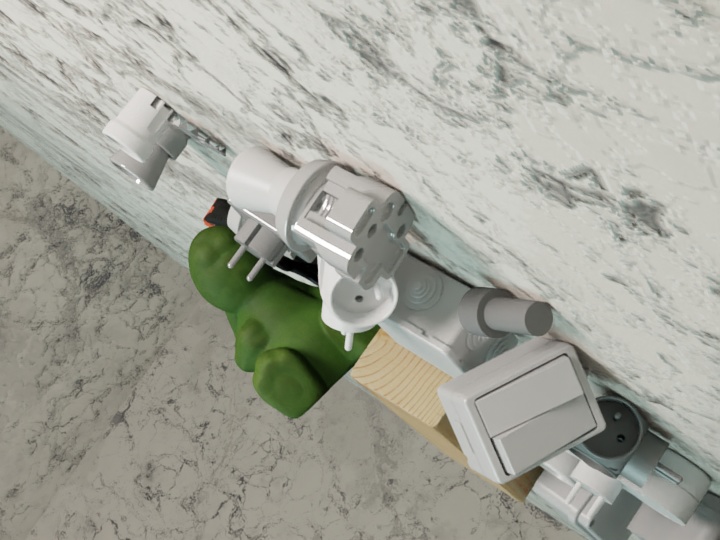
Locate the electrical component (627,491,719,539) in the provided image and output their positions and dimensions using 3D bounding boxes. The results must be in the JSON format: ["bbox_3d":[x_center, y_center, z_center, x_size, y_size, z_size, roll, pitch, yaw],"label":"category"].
[{"bbox_3d":[0.283,0.221,0.872,0.113,0.057,0.078,40,171,-32],"label":"electrical component"}]

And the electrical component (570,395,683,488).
[{"bbox_3d":[0.186,0.124,0.743,0.079,0.044,0.077,33,172,17],"label":"electrical component"}]

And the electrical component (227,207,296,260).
[{"bbox_3d":[-0.072,-0.041,0.858,0.055,0.048,0.066,26,171,10],"label":"electrical component"}]

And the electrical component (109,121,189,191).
[{"bbox_3d":[-0.176,-0.101,0.903,0.045,0.055,0.045,35,172,5],"label":"electrical component"}]

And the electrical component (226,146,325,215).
[{"bbox_3d":[-0.051,-0.052,0.710,0.065,0.044,0.044,24,167,36],"label":"electrical component"}]

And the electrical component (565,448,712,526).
[{"bbox_3d":[0.183,0.151,0.808,0.138,0.073,0.052,32,172,23],"label":"electrical component"}]

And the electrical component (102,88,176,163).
[{"bbox_3d":[-0.171,-0.113,0.837,0.040,0.046,0.040,35,173,5],"label":"electrical component"}]

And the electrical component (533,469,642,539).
[{"bbox_3d":[0.208,0.190,0.933,0.057,0.078,0.113,34,173,37],"label":"electrical component"}]

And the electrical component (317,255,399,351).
[{"bbox_3d":[-0.005,0.014,0.698,0.043,0.079,0.077,2,-151,-10],"label":"electrical component"}]

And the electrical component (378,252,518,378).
[{"bbox_3d":[0.055,0.035,0.749,0.100,0.048,0.099,30,171,34],"label":"electrical component"}]

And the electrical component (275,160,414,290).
[{"bbox_3d":[-0.010,-0.028,0.613,0.057,0.058,0.078,29,173,25],"label":"electrical component"}]

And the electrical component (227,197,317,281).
[{"bbox_3d":[-0.067,-0.028,0.791,0.066,0.076,0.047,33,172,21],"label":"electrical component"}]

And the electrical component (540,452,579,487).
[{"bbox_3d":[0.172,0.142,0.873,0.045,0.055,0.045,35,173,5],"label":"electrical component"}]

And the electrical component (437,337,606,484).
[{"bbox_3d":[0.109,0.085,0.681,0.061,0.096,0.061,66,168,-7],"label":"electrical component"}]
